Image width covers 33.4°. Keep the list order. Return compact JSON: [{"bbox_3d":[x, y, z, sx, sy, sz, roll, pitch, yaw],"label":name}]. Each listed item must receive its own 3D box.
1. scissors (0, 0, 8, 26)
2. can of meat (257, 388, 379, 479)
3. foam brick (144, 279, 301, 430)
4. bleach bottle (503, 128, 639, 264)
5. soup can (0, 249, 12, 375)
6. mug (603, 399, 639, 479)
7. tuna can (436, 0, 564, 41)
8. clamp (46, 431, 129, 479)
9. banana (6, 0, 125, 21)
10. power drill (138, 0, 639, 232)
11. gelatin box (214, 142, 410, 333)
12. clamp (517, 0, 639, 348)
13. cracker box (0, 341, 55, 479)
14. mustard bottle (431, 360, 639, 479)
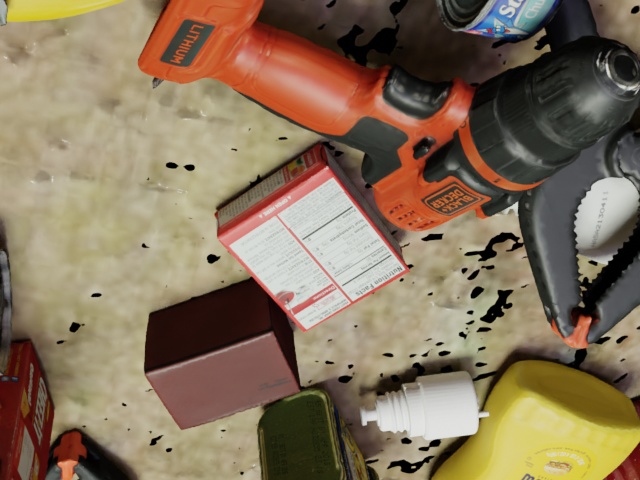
[{"bbox_3d":[-0.156,-0.193,0.422,0.096,0.016,0.201,-33,114,8],"label":"scissors"},{"bbox_3d":[0.002,0.155,0.662,0.057,0.102,0.084,-22,123,6],"label":"can of meat"},{"bbox_3d":[-0.056,0.066,0.620,0.078,0.051,0.053,-18,127,5],"label":"foam brick"},{"bbox_3d":[0.225,-0.034,0.586,0.250,0.068,0.102,1,116,-5],"label":"bleach bottle"},{"bbox_3d":[-0.219,0.039,0.565,0.102,0.068,0.068,0,125,-8],"label":"soup can"},{"bbox_3d":[0.225,0.165,0.714,0.117,0.081,0.093,-42,121,20],"label":"mug"},{"bbox_3d":[0.084,-0.133,0.478,0.033,0.086,0.086,8,123,-17],"label":"tuna can"},{"bbox_3d":[-0.168,0.202,0.707,0.120,0.039,0.171,-13,121,-6],"label":"clamp"},{"bbox_3d":[-0.162,-0.131,0.471,0.197,0.037,0.070,14,123,-18],"label":"banana"},{"bbox_3d":[0.023,-0.074,0.474,0.187,0.057,0.185,29,155,-14],"label":"power drill"},{"bbox_3d":[-0.004,0.001,0.595,0.073,0.030,0.089,-32,123,13],"label":"gelatin box"},{"bbox_3d":[0.146,-0.052,0.530,0.164,0.036,0.210,21,99,-6],"label":"clamp"},{"bbox_3d":[-0.260,0.144,0.574,0.213,0.164,0.072,-9,124,-2],"label":"cracker box"},{"bbox_3d":[0.125,0.170,0.717,0.096,0.058,0.192,18,121,-18],"label":"mustard bottle"}]
